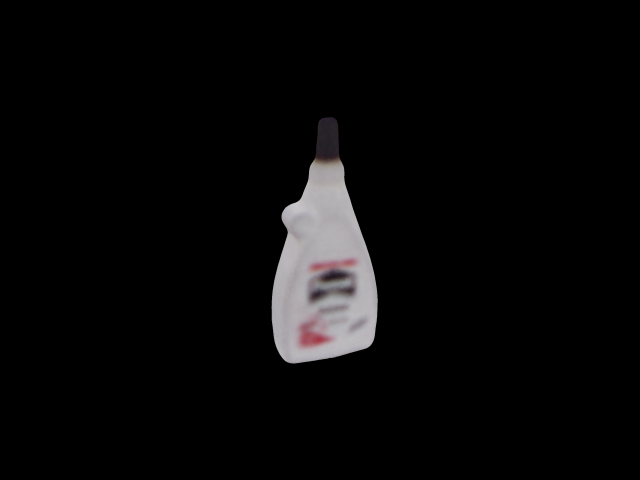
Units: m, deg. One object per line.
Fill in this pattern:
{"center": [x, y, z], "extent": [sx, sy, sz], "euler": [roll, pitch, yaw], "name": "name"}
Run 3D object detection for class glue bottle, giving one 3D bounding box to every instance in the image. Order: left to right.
{"center": [0.004, 0.001, 0.400], "extent": [0.078, 0.173, 0.037], "euler": [-10, 24, -22], "name": "glue bottle"}
